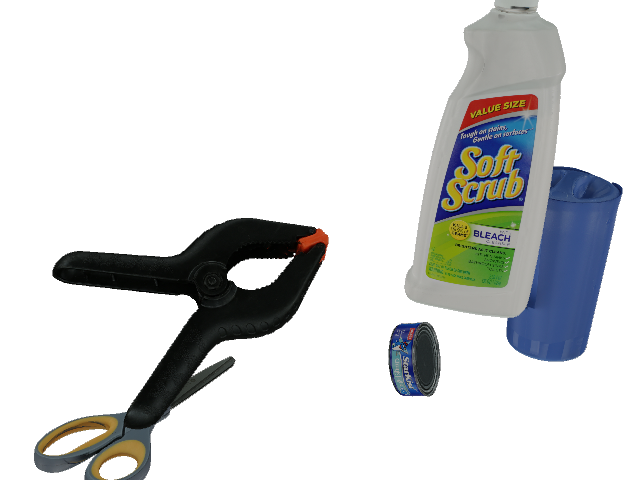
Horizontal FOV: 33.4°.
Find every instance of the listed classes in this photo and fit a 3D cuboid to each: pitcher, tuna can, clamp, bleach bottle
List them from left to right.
[{"bbox_3d":[-0.079,0.027,0.670,0.171,0.120,0.039,-32,-11,-23],"label":"clamp"},{"bbox_3d":[0.109,0.137,1.235,0.034,0.086,0.086,-5,-2,25],"label":"tuna can"},{"bbox_3d":[0.126,-0.070,0.809,0.103,0.251,0.068,10,23,15],"label":"bleach bottle"},{"bbox_3d":[0.302,0.034,1.396,0.149,0.243,0.145,5,23,6],"label":"pitcher"}]

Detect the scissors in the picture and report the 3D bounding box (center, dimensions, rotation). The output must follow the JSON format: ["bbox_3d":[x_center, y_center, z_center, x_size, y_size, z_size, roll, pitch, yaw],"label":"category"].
[{"bbox_3d":[-0.125,0.146,0.845,0.201,0.016,0.096,-18,35,-35],"label":"scissors"}]
